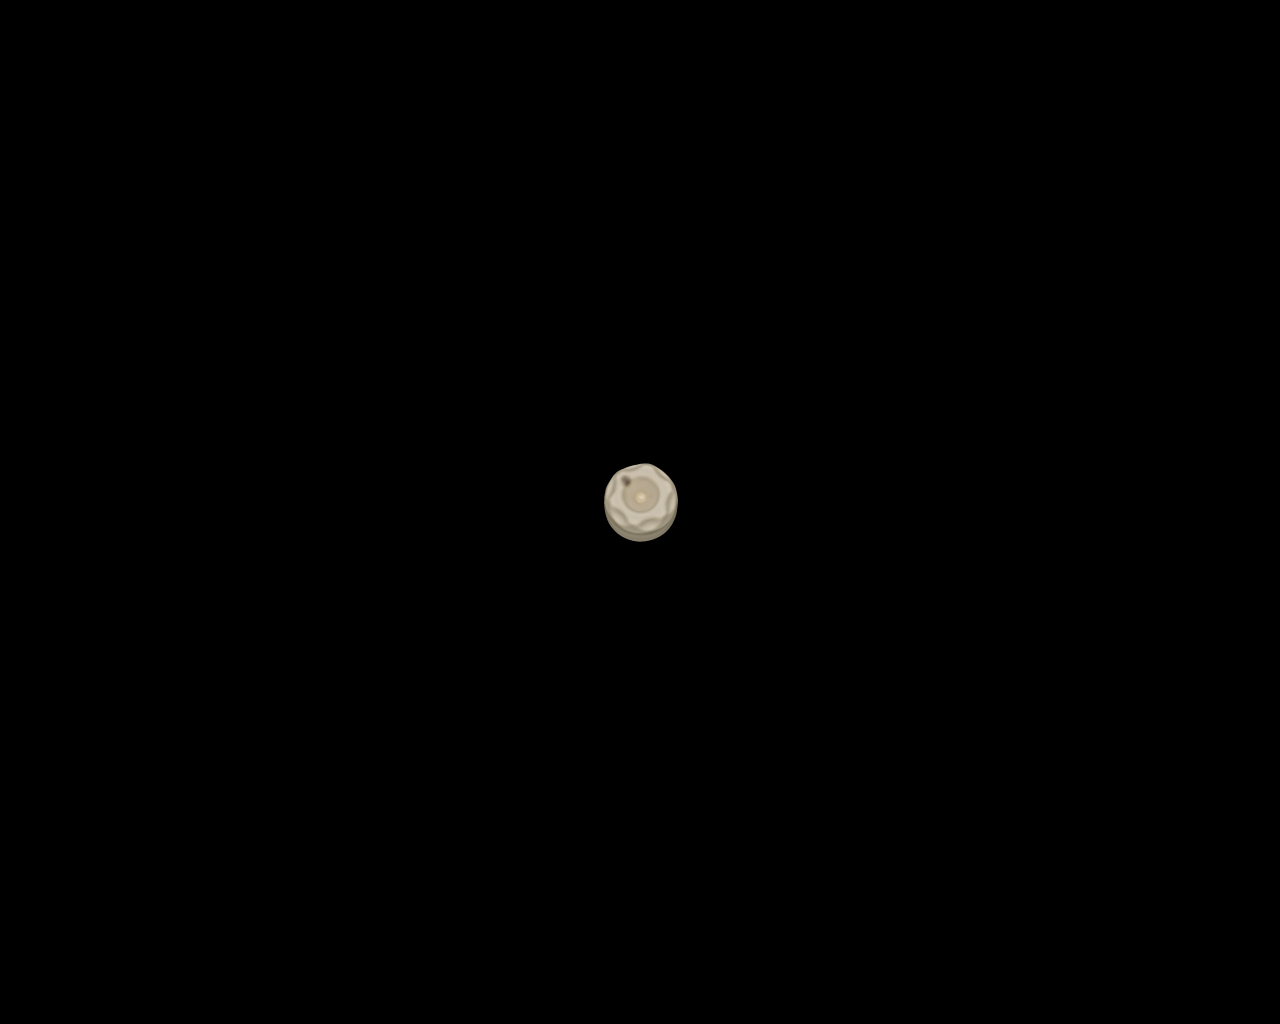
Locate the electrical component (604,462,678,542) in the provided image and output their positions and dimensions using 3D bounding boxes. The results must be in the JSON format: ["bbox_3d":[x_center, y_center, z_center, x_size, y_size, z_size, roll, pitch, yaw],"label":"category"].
[{"bbox_3d":[0.001,-0.003,0.650,0.043,0.043,0.062,0,-15,0],"label":"electrical component"}]
